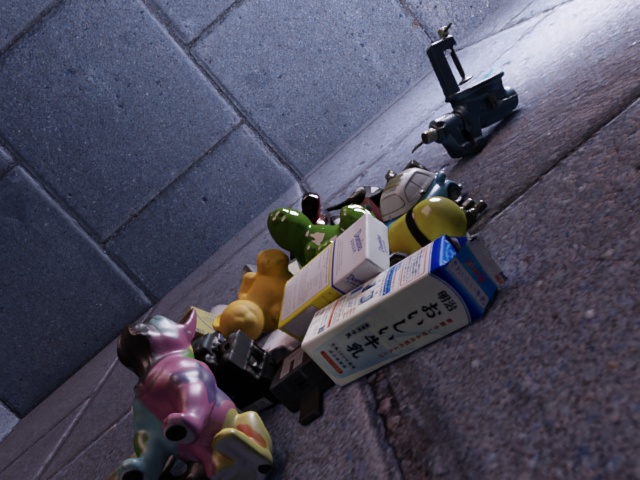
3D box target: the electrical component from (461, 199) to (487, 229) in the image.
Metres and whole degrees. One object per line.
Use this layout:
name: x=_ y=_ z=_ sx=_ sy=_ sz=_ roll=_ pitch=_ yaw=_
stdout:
electrical component: x=0.196 y=-0.024 z=0.779 sx=0.094 sy=0.021 sz=0.063 roll=-41 pitch=12 yaw=-2

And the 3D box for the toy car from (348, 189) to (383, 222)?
toy car: x=0.093 y=-0.036 z=0.985 sx=0.053 sy=0.089 sz=0.202 roll=-38 pitch=14 yaw=11

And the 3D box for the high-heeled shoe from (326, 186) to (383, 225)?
high-heeled shoe: x=0.093 y=-0.040 z=1.117 sx=0.145 sy=0.086 sz=0.249 roll=-13 pitch=31 yaw=-1

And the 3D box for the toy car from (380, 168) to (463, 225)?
toy car: x=0.148 y=-0.058 z=0.864 sx=0.162 sy=0.103 sz=0.109 roll=-46 pitch=12 yaw=-33

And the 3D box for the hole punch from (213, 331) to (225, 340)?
hole punch: x=-0.187 y=0.230 z=0.917 sx=0.142 sy=0.092 sz=0.116 roll=-35 pitch=16 yaw=12

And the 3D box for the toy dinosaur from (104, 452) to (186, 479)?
toy dinosaur: x=-0.229 y=0.327 z=0.672 sx=0.198 sy=0.105 sz=0.472 roll=-34 pitch=21 yaw=-4

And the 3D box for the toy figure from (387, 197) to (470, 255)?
toy figure: x=0.123 y=0.003 z=0.746 sx=0.180 sy=0.089 sz=0.082 roll=-23 pitch=27 yaw=51

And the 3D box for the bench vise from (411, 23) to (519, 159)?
bench vise: x=0.264 y=-0.286 z=1.036 sx=0.224 sy=0.240 sz=0.129 roll=-26 pitch=7 yaw=-5

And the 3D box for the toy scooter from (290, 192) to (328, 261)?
toy scooter: x=-0.021 y=-0.008 z=1.161 sx=0.135 sy=0.075 sz=0.183 roll=47 pitch=-131 yaw=-86

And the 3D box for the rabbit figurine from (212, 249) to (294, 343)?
rabbit figurine: x=-0.107 y=0.110 z=0.857 sx=0.162 sy=0.122 sz=0.173 roll=-42 pitch=0 yaw=29

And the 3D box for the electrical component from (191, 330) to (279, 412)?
electrical component: x=-0.125 y=0.186 z=0.744 sx=0.115 sy=0.134 sz=0.058 roll=-34 pitch=26 yaw=28

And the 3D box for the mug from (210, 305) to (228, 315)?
mug: x=-0.218 y=0.204 z=1.125 sx=0.109 sy=0.080 sz=0.107 roll=-34 pitch=21 yaw=33

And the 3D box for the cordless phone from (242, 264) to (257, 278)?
cordless phone: x=-0.154 y=0.151 z=1.077 sx=0.184 sy=0.088 sz=0.147 roll=-50 pitch=31 yaw=-1

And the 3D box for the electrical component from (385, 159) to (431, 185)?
electrical component: x=0.166 y=-0.094 z=0.959 sx=0.078 sy=0.102 sz=0.045 roll=-46 pitch=13 yaw=28

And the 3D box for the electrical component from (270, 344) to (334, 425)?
electrical component: x=-0.022 y=0.178 z=0.678 sx=0.075 sy=0.047 sz=0.119 roll=-39 pitch=10 yaw=16

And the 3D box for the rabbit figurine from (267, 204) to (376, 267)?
rabbit figurine: x=-0.002 y=-0.003 z=0.886 sx=0.121 sy=0.170 sz=0.159 roll=-61 pitch=-17 yaw=-16

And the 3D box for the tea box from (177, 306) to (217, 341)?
tea box: x=-0.243 y=0.214 z=1.007 sx=0.169 sy=0.098 sz=0.068 roll=-48 pitch=34 yaw=20

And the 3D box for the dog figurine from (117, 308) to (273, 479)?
dog figurine: x=-0.152 y=0.180 z=0.634 sx=0.108 sy=0.191 sz=0.219 roll=-49 pitch=28 yaw=15

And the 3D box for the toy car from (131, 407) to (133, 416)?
toy car: x=-0.294 y=0.303 z=0.953 sx=0.073 sy=0.056 sz=0.201 roll=-50 pitch=-7 yaw=-33
